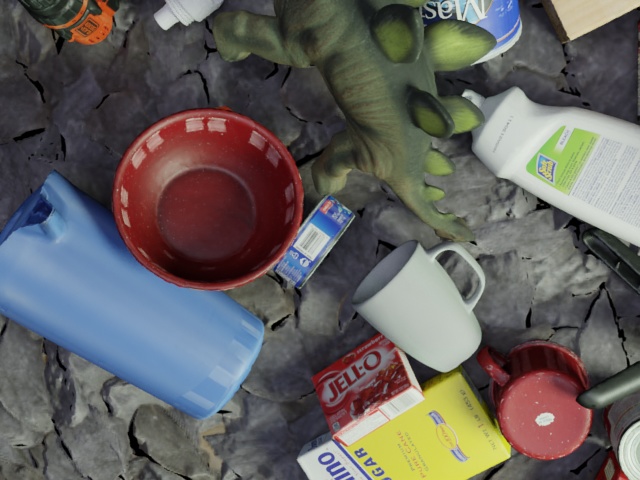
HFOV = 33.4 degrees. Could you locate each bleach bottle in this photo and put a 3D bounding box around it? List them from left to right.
[{"bbox_3d":[0.235,-0.070,0.914,0.251,0.068,0.102,27,99,7],"label":"bleach bottle"}]

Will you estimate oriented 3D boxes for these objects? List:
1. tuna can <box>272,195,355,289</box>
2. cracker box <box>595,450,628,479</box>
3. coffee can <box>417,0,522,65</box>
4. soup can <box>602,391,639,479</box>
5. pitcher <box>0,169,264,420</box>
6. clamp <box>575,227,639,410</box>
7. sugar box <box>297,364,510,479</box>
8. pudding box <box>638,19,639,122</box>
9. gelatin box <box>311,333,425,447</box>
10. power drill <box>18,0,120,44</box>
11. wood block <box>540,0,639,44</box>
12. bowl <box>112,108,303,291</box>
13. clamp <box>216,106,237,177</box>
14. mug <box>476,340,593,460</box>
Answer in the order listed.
[{"bbox_3d":[-0.006,0.001,0.950,0.034,0.086,0.086,37,102,0],"label":"tuna can"},{"bbox_3d":[0.292,0.322,0.956,0.164,0.072,0.214,24,102,5],"label":"cracker box"},{"bbox_3d":[0.106,-0.226,0.861,0.103,0.102,0.140,-7,129,10],"label":"coffee can"},{"bbox_3d":[0.284,0.167,0.919,0.068,0.102,0.068,1,98,8],"label":"soup can"},{"bbox_3d":[-0.179,0.058,0.957,0.242,0.149,0.145,34,106,-12],"label":"pitcher"},{"bbox_3d":[0.313,0.088,0.908,0.210,0.036,0.164,16,66,0],"label":"clamp"},{"bbox_3d":[0.076,0.196,0.986,0.176,0.048,0.093,-31,92,11],"label":"sugar box"},{"bbox_3d":[0.327,-0.146,0.899,0.113,0.039,0.090,-1,95,7],"label":"pudding box"},{"bbox_3d":[0.042,0.134,0.968,0.089,0.073,0.030,-34,133,11],"label":"gelatin box"},{"bbox_3d":[-0.168,-0.246,0.901,0.187,0.184,0.057,-37,89,3],"label":"power drill"},{"bbox_3d":[0.275,-0.248,0.866,0.206,0.090,0.090,-26,93,12],"label":"wood block"},{"bbox_3d":[-0.097,-0.030,0.921,0.162,0.055,0.162,2,75,-8],"label":"bowl"},{"bbox_3d":[-0.108,-0.037,0.986,0.120,0.039,0.172,29,108,-2],"label":"clamp"},{"bbox_3d":[0.187,0.135,0.940,0.117,0.081,0.093,41,102,1],"label":"mug"}]
